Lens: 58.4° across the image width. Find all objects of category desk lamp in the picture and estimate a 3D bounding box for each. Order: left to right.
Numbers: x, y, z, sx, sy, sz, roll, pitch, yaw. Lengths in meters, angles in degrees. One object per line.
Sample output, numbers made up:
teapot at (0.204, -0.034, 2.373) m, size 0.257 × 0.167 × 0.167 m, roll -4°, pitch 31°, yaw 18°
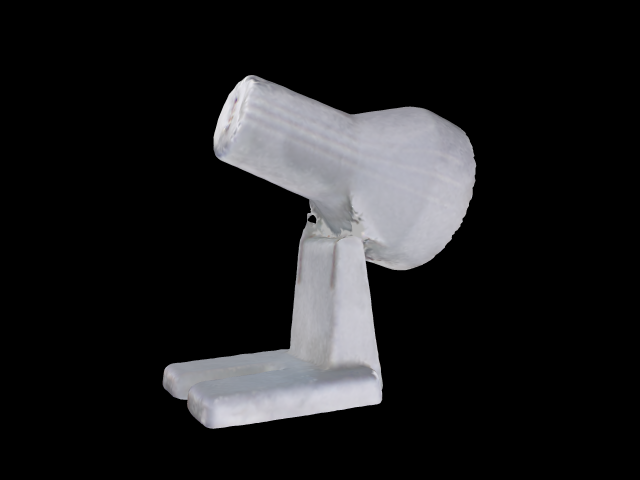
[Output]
desk lamp at (0.004, 0.001, 0.400) m, size 0.204 × 0.213 × 0.117 m, roll 0°, pitch 0°, yaw -32°
